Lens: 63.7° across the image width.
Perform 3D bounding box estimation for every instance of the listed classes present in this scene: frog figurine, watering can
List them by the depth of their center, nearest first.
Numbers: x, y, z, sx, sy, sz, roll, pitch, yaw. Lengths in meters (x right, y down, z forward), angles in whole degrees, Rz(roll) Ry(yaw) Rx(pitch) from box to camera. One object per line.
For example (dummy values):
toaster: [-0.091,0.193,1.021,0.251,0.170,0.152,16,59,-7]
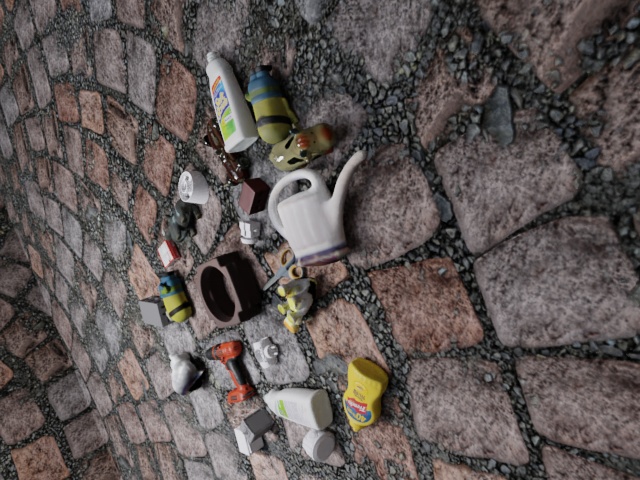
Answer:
watering can: [0.003,-0.057,1.132,0.344,0.105,0.224,-17,92,48]
frog figurine: [-0.490,0.461,1.816,0.161,0.125,0.134,34,146,19]
